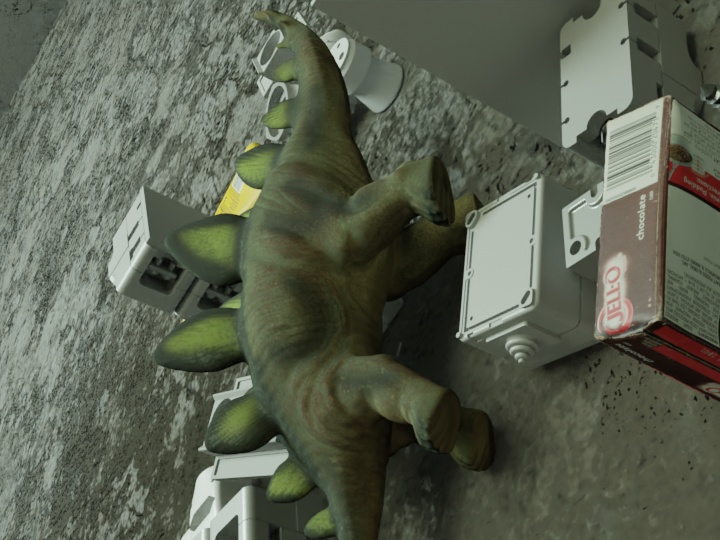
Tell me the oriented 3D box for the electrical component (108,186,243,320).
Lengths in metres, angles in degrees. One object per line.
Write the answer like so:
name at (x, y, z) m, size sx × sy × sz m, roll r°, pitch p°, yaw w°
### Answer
electrical component at (-0.123, 0.005, 0.879) m, size 0.061 × 0.150 × 0.089 m, roll -55°, pitch 28°, yaw 19°

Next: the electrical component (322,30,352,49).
electrical component at (-0.022, -0.197, 0.982) m, size 0.048 × 0.048 × 0.062 m, roll -47°, pitch 23°, yaw 33°

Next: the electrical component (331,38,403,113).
electrical component at (0.001, -0.162, 0.896) m, size 0.045 × 0.055 × 0.045 m, roll -42°, pitch 35°, yaw 39°

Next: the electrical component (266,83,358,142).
electrical component at (-0.048, -0.136, 0.950) m, size 0.089 × 0.056 × 0.050 m, roll 21°, pitch 105°, yaw 63°

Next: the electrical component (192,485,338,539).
electrical component at (-0.072, 0.206, 0.690) m, size 0.150 × 0.089 × 0.061 m, roll -48°, pitch 32°, yaw 32°

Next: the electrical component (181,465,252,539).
electrical component at (-0.110, 0.201, 0.815) m, size 0.079 × 0.043 × 0.077 m, roll -52°, pitch 30°, yaw 26°

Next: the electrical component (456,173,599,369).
electrical component at (0.096, 0.009, 0.576) m, size 0.062 × 0.061 × 0.096 m, roll -31°, pitch 43°, yaw 49°

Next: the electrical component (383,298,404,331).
electrical component at (0.000, 0.000, 0.754) m, size 0.076 × 0.066 × 0.047 m, roll -55°, pitch 29°, yaw 20°

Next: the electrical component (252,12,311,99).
electrical component at (-0.063, -0.201, 1.036) m, size 0.081 × 0.064 × 0.042 m, roll -56°, pitch 29°, yaw 18°

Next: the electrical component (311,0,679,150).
electrical component at (0.073, -0.163, 0.619) m, size 0.105 × 0.186 × 0.060 m, roll -54°, pitch 29°, yaw 22°

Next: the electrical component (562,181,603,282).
electrical component at (0.136, -0.015, 0.529) m, size 0.066 × 0.055 × 0.048 m, roll -38°, pitch 38°, yaw 43°

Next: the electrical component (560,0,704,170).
electrical component at (0.146, -0.099, 0.579) m, size 0.050 × 0.056 × 0.089 m, roll -35°, pitch 40°, yaw 46°

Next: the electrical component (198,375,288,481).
electrical component at (-0.057, 0.113, 0.769) m, size 0.121 × 0.063 × 0.078 m, roll -19°, pitch 52°, yaw 55°
